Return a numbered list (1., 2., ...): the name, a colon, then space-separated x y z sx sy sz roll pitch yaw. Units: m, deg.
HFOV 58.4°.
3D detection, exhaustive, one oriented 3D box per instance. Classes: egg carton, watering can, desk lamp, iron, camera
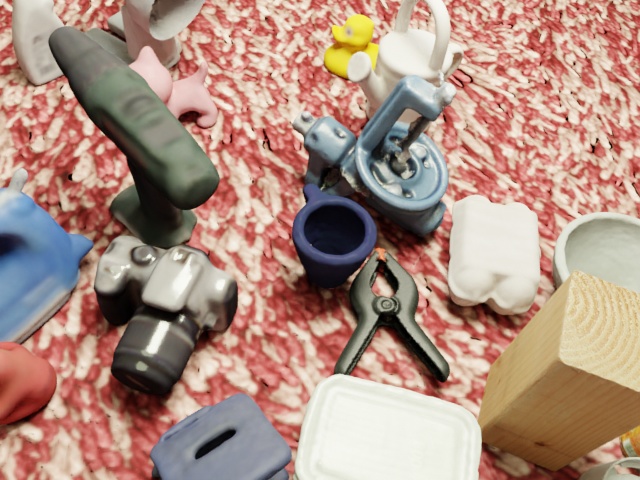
1. egg carton: 0.205 0.016 0.681 0.107 0.069 0.150 11 55 1
2. watering can: 0.120 -0.236 0.768 0.100 0.194 0.173 38 60 18
3. desk lamp: -0.247 -0.324 0.772 0.203 0.213 0.118 31 58 14
4. iron: -0.352 0.046 0.549 0.118 0.141 0.259 29 57 13
5. camera: -0.169 0.074 0.577 0.143 0.101 0.137 17 55 5

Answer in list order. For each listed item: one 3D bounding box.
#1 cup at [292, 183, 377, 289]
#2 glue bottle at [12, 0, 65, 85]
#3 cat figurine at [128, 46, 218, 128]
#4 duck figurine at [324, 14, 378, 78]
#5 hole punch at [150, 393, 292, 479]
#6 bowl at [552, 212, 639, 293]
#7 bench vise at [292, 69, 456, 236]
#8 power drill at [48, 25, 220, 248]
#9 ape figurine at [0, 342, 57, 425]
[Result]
1. cup: 0.006 0.002 0.651 0.092 0.095 0.117 -19 60 -18
2. glue bottle: -0.378 -0.292 0.758 0.037 0.173 0.078 40 61 20
3. cat figurine: -0.202 -0.199 0.750 0.128 0.118 0.067 -20 60 -19
4. duck figurine: 0.061 -0.299 0.869 0.104 0.086 0.077 5 55 -3
5. hole punch: -0.091 0.195 0.510 0.109 0.091 0.101 -29 64 -24
6. bowl: 0.343 0.053 0.670 0.167 0.075 0.167 3 55 -5
7. bench vise: 0.062 -0.105 0.655 0.207 0.220 0.121 12 55 2
8. power drill: -0.198 -0.091 0.621 0.229 0.208 0.076 40 60 19
9. ape figurine: -0.292 0.127 0.531 0.076 0.092 0.078 5 55 -3
